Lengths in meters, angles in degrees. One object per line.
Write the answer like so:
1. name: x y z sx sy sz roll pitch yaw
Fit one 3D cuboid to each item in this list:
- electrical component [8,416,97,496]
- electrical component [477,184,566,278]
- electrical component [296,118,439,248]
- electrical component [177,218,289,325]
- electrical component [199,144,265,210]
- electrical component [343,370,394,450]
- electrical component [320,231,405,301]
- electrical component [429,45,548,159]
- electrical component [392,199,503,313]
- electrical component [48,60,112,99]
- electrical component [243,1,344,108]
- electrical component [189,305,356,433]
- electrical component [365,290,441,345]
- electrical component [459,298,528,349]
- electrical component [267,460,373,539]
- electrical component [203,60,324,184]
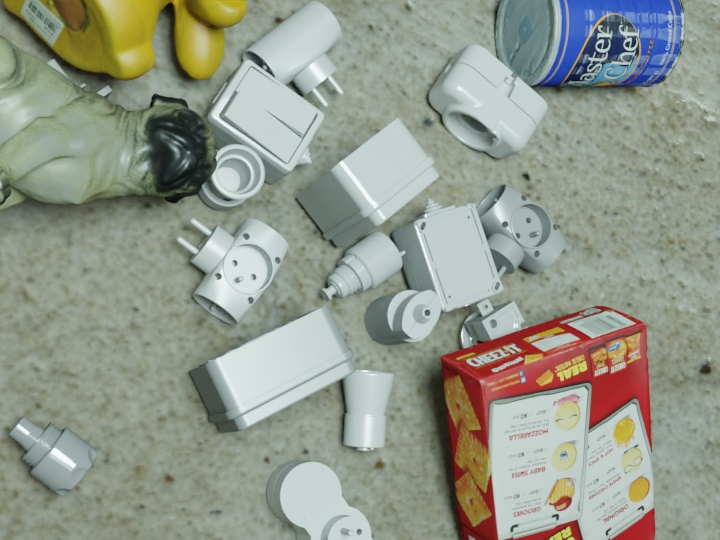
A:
1. electrical component: -0.231 0.134 0.798 0.062 0.043 0.043 41 70 -11
2. electrical component: 0.134 -0.023 0.966 0.077 0.044 0.079 41 70 -12
3. electrical component: 0.005 -0.069 0.883 0.078 0.113 0.057 -40 95 -22
4. electrical component: -0.110 -0.010 0.866 0.079 0.044 0.077 38 71 -14
5. electrical component: -0.106 -0.074 0.870 0.045 0.055 0.045 3 82 -22
6. electrical component: 0.005 0.117 0.898 0.044 0.044 0.065 5 86 -22
7. electrical component: 0.000 0.000 0.911 0.078 0.040 0.040 -36 97 -22
8. electrical component: 0.113 -0.147 0.969 0.095 0.054 0.059 38 71 -14
9. electrical component: 0.071 -0.014 0.931 0.062 0.061 0.096 -19 90 -23
10. electrical component: -0.236 -0.123 0.831 0.081 0.042 0.063 -41 100 -22
11. electrical component: -0.046 -0.175 0.914 0.077 0.043 0.079 -42 99 -22
12. electrical component: -0.069 0.079 0.853 0.113 0.078 0.057 -26 90 -23
13. electrical component: 0.039 0.039 0.900 0.043 0.081 0.043 3 82 -22
14. electrical component: 0.118 0.058 0.943 0.048 0.055 0.066 -30 95 -23
15. electrical component: -0.015 0.214 0.858 0.052 0.074 0.138 -37 97 -22
16. electrical component: -0.076 -0.118 0.885 0.096 0.061 0.061 34 72 -15
